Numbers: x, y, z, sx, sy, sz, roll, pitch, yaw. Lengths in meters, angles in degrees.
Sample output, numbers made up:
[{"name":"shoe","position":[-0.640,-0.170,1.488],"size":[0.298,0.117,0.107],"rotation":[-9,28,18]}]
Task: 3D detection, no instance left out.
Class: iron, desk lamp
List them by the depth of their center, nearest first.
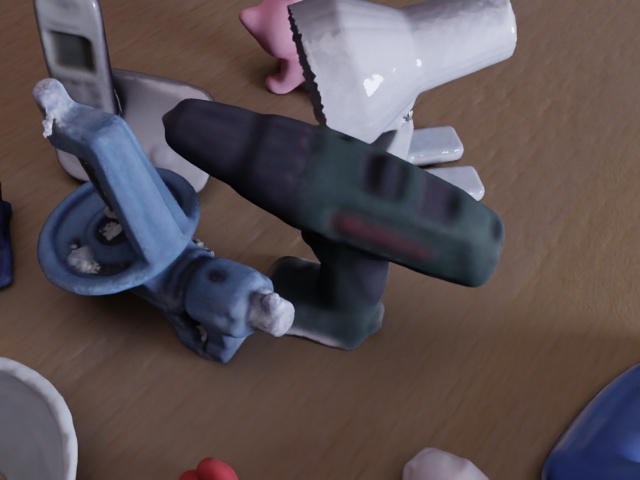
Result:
[{"name":"iron","position":[0.278,0.137,0.419],"size":[0.118,0.141,0.259],"rotation":[42,62,17]},{"name":"desk lamp","position":[0.068,-0.120,0.504],"size":[0.203,0.213,0.118],"rotation":[-10,60,-14]}]

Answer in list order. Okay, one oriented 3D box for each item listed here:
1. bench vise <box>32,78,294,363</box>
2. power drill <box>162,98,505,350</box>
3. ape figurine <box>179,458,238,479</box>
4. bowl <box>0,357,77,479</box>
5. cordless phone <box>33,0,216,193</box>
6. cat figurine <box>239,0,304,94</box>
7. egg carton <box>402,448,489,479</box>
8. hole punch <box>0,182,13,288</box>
[{"name":"bench vise","position":[-0.110,-0.012,0.409],"size":[0.207,0.220,0.121],"rotation":[12,58,0]},{"name":"power drill","position":[0.004,0.002,0.423],"size":[0.229,0.208,0.075],"rotation":[14,58,1]},{"name":"ape figurine","position":[-0.081,0.182,0.369],"size":[0.078,0.092,0.076],"rotation":[-33,68,-24]},{"name":"bowl","position":[-0.236,0.163,0.369],"size":[0.167,0.075,0.167],"rotation":[4,58,-6]},{"name":"cordless phone","position":[-0.163,-0.126,0.492],"size":[0.147,0.185,0.094],"rotation":[7,58,-3]},{"name":"cat figurine","position":[-0.018,-0.209,0.603],"size":[0.127,0.118,0.067],"rotation":[19,58,4]},{"name":"egg carton","position":[0.101,0.221,0.384],"size":[0.150,0.069,0.107],"rotation":[41,62,17]},{"name":"hole punch","position":[-0.313,-0.013,0.456],"size":[0.109,0.091,0.101],"rotation":[-11,61,-14]}]
